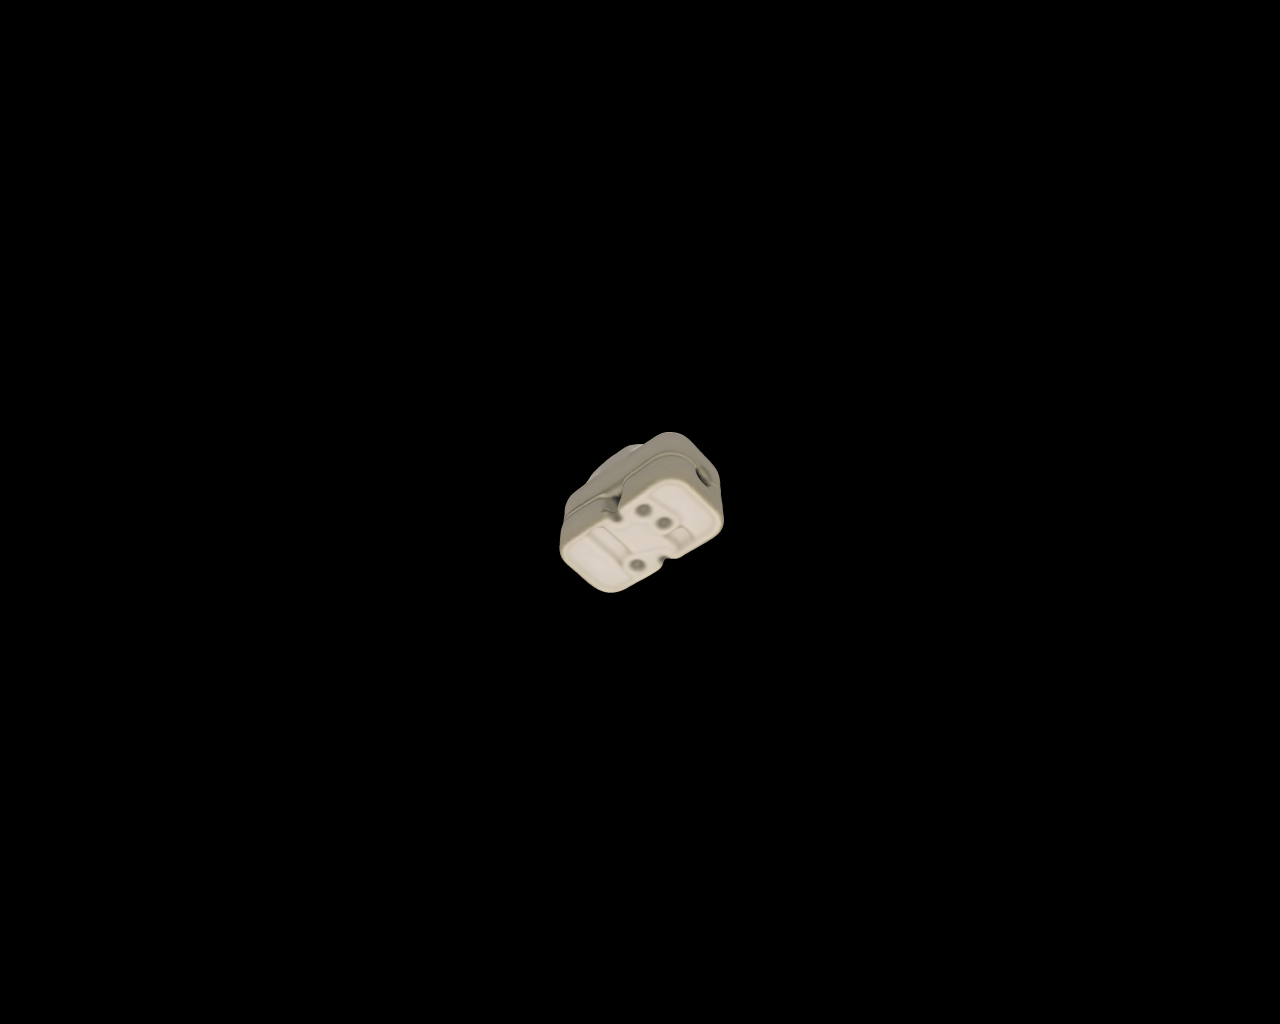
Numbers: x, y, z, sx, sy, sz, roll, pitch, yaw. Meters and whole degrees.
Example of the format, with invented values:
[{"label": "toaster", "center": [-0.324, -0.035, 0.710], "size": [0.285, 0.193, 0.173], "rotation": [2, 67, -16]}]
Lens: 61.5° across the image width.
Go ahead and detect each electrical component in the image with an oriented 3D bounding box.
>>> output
[{"label": "electrical component", "center": [0.001, -0.003, 0.650], "size": [0.095, 0.059, 0.053], "rotation": [-33, -58, 24]}]
